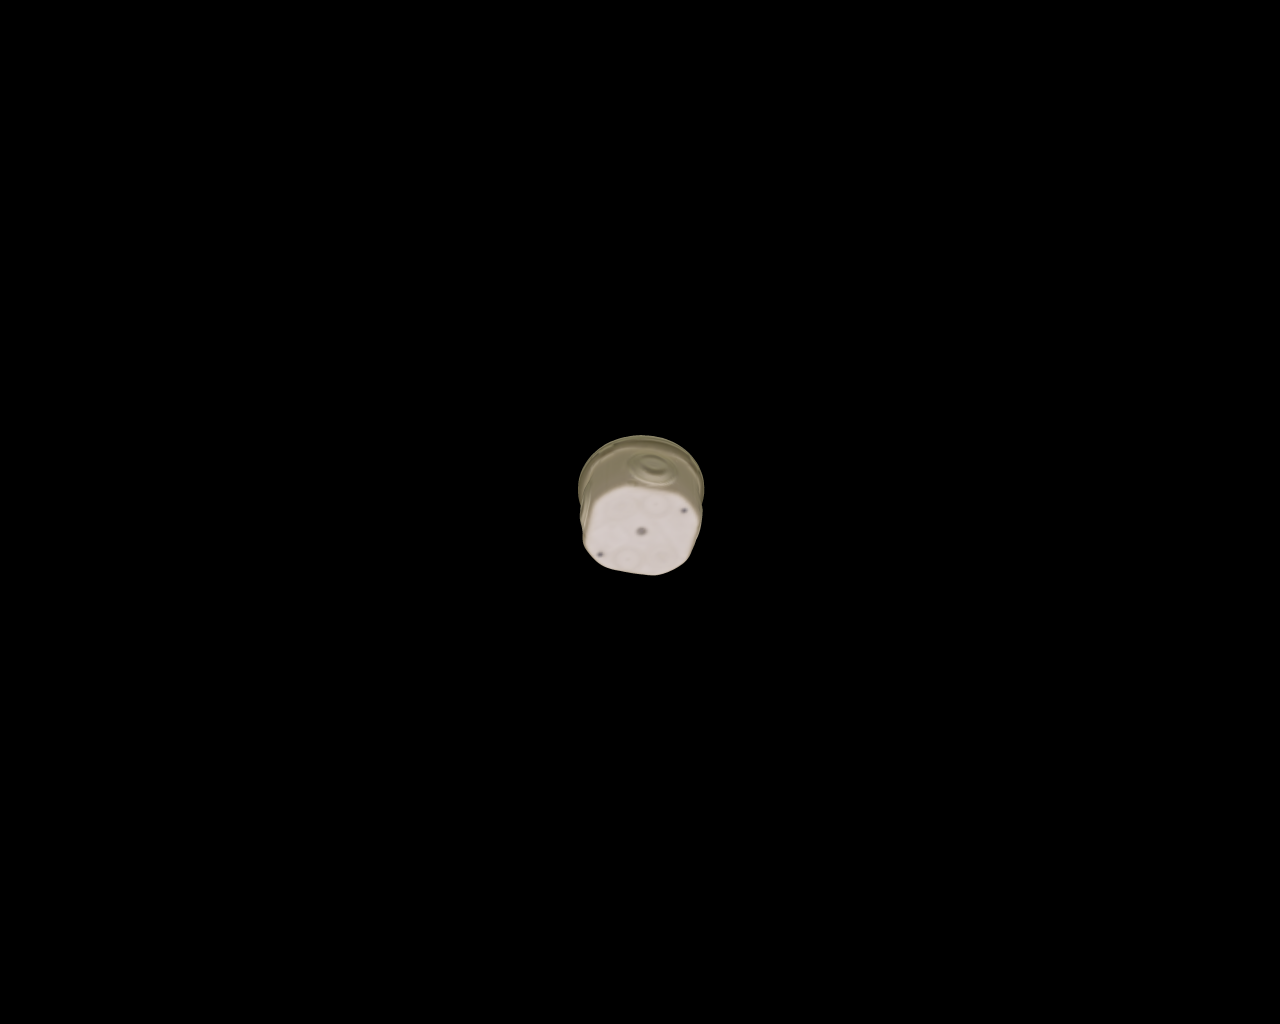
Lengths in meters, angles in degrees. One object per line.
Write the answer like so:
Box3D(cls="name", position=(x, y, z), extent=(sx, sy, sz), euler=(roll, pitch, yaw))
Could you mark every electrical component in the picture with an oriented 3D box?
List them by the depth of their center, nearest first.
Box3D(cls="electrical component", position=(0.001, -0.003, 0.650), extent=(0.080, 0.080, 0.051), euler=(0, 36, 0))
